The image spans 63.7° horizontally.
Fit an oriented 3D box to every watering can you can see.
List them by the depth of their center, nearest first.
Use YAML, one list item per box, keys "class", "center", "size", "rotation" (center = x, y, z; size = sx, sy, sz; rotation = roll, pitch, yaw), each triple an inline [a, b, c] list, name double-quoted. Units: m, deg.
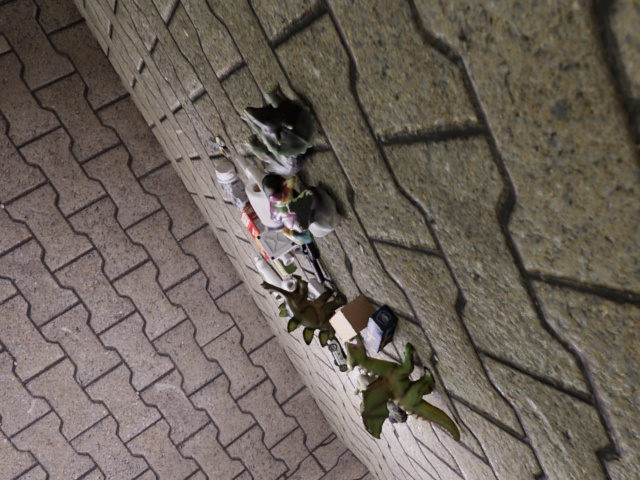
- class: "watering can"
  center: [-0.187, -0.156, 1.681]
  size: [0.353, 0.104, 0.220]
  rotation: [50, 166, 56]

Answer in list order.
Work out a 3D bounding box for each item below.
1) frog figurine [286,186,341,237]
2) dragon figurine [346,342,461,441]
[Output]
- class: "frog figurine"
  center: [0.004, -0.068, 1.346]
  size: [0.139, 0.122, 0.158]
  rotation: [29, -175, 40]
- class: "dragon figurine"
  center: [0.210, 0.445, 1.428]
  size: [0.411, 0.245, 0.120]
  rotation: [57, 158, 4]
